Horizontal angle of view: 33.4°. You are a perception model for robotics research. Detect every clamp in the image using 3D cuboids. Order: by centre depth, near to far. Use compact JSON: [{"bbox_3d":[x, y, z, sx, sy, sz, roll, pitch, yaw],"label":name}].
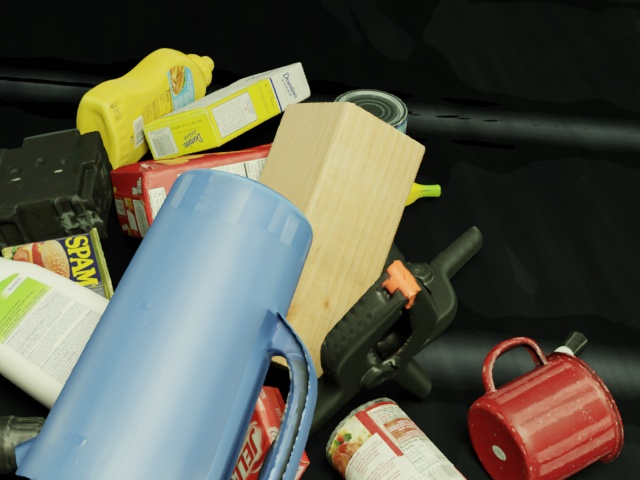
[{"bbox_3d":[0.028,0.093,0.776,0.164,0.210,0.036,-25,61,-22],"label":"clamp"},{"bbox_3d":[0.096,0.036,0.971,0.120,0.039,0.171,-2,44,1],"label":"clamp"}]

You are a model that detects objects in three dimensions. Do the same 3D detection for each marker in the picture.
[{"bbox_3d":[0.192,0.113,0.898,0.020,0.020,0.120,28,45,27],"label":"marker"}]

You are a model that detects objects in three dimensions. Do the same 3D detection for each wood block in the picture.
[{"bbox_3d":[-0.005,0.001,0.857,0.090,0.206,0.091,26,-11,-35],"label":"wood block"}]

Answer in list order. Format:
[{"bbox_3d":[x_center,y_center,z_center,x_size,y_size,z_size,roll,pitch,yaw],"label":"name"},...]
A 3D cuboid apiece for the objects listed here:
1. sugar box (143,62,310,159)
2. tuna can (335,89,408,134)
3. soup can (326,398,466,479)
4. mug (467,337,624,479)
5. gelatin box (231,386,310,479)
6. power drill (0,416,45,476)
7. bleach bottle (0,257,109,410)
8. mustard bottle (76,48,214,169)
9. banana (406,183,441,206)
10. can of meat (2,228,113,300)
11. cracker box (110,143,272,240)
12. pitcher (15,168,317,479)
[{"bbox_3d":[-0.094,-0.135,1.114,0.094,0.048,0.175,-9,15,37],"label":"sugar box"},{"bbox_3d":[0.054,-0.131,1.177,0.086,0.034,0.086,2,39,-2],"label":"tuna can"},{"bbox_3d":[0.060,0.173,0.774,0.068,0.068,0.102,-21,45,-28],"label":"soup can"},{"bbox_3d":[0.161,0.131,0.807,0.081,0.093,0.117,-23,88,-22],"label":"mug"},{"bbox_3d":[-0.048,0.160,0.763,0.030,0.089,0.073,10,34,-29],"label":"gelatin box"},{"bbox_3d":[-0.275,0.173,0.713,0.184,0.057,0.187,-4,16,-3],"label":"power drill"},{"bbox_3d":[-0.214,0.066,0.834,0.251,0.068,0.102,33,64,13],"label":"bleach bottle"},{"bbox_3d":[-0.174,-0.149,1.129,0.058,0.096,0.191,22,42,23],"label":"mustard bottle"},{"bbox_3d":[0.028,-0.078,1.111,0.198,0.037,0.069,33,29,29],"label":"banana"},{"bbox_3d":[-0.225,0.042,0.923,0.083,0.057,0.102,-11,41,-15],"label":"can of meat"},{"bbox_3d":[-0.072,-0.053,0.983,0.213,0.072,0.164,-13,8,-18],"label":"cracker box"},{"bbox_3d":[-0.084,0.080,0.721,0.149,0.145,0.242,30,70,-20],"label":"pitcher"}]
